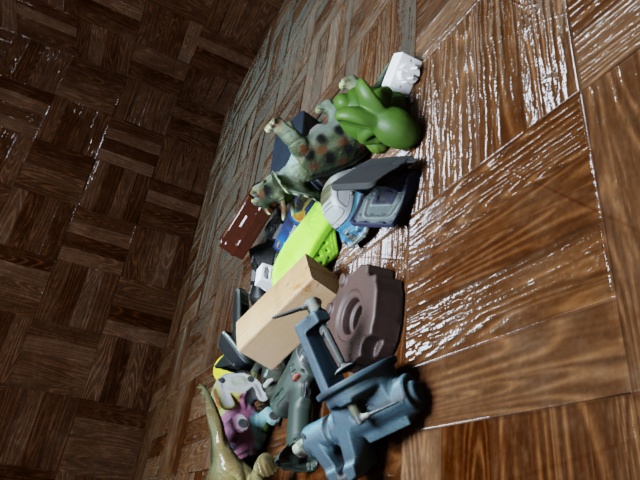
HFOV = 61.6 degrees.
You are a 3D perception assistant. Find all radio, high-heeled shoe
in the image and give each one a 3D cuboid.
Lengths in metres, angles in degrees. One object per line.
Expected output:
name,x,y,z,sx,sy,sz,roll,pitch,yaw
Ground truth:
radio,-0.066,-0.226,1.443,0.131,0.073,0.230,-32,39,36
high-heeled shoe,-0.147,0.099,1.463,0.249,0.086,0.145,-75,-22,-71

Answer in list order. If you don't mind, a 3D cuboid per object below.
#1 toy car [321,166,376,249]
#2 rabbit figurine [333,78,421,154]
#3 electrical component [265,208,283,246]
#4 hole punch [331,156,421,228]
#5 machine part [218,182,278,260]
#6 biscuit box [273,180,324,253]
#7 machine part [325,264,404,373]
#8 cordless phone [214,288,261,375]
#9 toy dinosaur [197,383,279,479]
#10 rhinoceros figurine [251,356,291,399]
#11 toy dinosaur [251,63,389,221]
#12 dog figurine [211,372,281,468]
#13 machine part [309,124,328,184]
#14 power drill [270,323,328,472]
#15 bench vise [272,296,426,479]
toy car,0.052,-0.071,0.997,0.109,0.103,0.161,-42,33,56
rabbit figurine,0.108,-0.221,0.948,0.121,0.159,0.170,-58,37,9
electrical component,-0.107,-0.020,1.409,0.119,0.075,0.048,-54,26,30
hole punch,0.100,-0.081,0.892,0.116,0.092,0.142,-38,21,-29
machine part,-0.193,-0.057,1.473,0.201,0.087,0.201,-58,6,6
biscuit box,-0.037,-0.047,1.241,0.063,0.059,0.202,45,120,35
machine part,0.066,0.125,0.852,0.179,0.056,0.179,-50,30,44
cordless phone,-0.173,0.212,1.240,0.089,0.146,0.184,-7,67,20
toy dinosaur,-0.150,0.456,0.951,0.198,0.105,0.471,-53,46,46
rhinoceros figurine,-0.090,0.254,1.135,0.112,0.073,0.190,-47,30,36
toy dinosaur,0.028,-0.197,1.090,0.405,0.192,0.131,-33,1,-7
dog figurine,-0.181,0.415,1.144,0.192,0.108,0.219,49,127,38
machine part,0.017,-0.201,1.240,0.079,0.079,0.243,-60,22,28
power drill,-0.026,0.273,0.928,0.232,0.086,0.207,-58,27,35
bench vise,0.024,0.198,0.740,0.223,0.129,0.240,-43,67,40
